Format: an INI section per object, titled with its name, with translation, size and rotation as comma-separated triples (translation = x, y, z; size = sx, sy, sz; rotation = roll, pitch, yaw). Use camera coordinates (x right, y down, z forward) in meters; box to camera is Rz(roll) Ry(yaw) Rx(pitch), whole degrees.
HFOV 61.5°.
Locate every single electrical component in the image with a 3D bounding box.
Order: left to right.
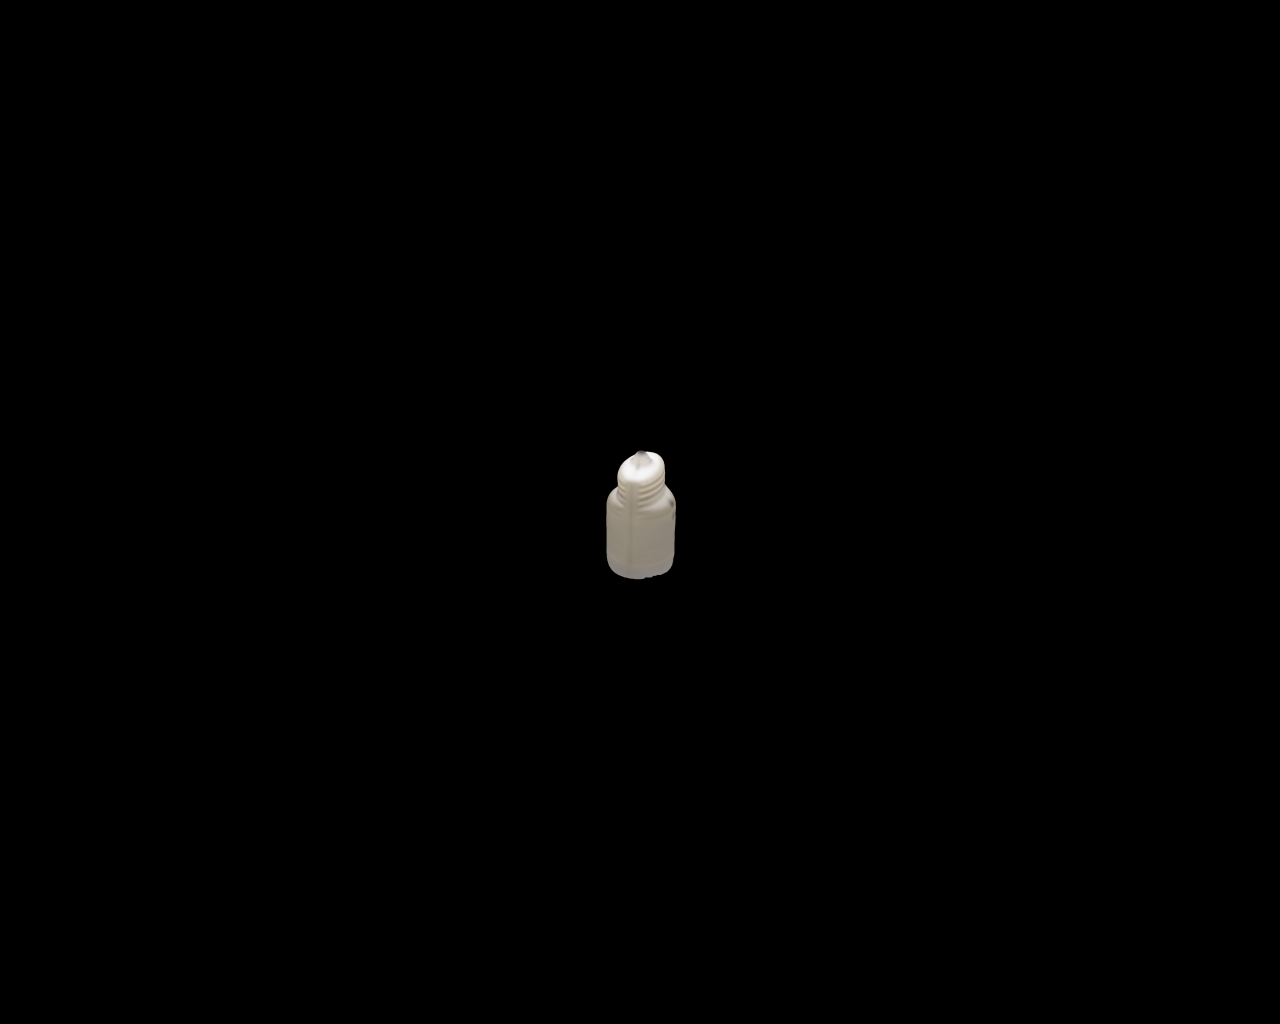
[electrical component]
translation = 0.001, -0.003, 0.650
size = 0.043, 0.080, 0.043
rotation = 0, 31, 0
